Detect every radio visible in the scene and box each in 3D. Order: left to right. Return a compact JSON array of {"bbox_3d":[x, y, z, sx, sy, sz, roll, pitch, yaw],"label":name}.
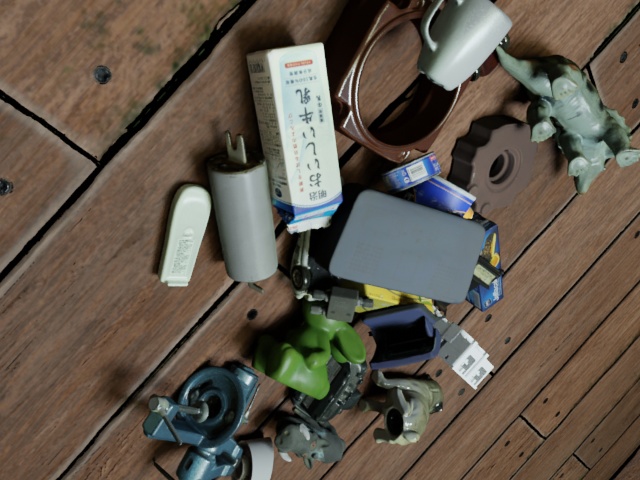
[{"bbox_3d":[0.120,0.006,0.781,0.229,0.073,0.131,14,99,-22],"label":"radio"}]

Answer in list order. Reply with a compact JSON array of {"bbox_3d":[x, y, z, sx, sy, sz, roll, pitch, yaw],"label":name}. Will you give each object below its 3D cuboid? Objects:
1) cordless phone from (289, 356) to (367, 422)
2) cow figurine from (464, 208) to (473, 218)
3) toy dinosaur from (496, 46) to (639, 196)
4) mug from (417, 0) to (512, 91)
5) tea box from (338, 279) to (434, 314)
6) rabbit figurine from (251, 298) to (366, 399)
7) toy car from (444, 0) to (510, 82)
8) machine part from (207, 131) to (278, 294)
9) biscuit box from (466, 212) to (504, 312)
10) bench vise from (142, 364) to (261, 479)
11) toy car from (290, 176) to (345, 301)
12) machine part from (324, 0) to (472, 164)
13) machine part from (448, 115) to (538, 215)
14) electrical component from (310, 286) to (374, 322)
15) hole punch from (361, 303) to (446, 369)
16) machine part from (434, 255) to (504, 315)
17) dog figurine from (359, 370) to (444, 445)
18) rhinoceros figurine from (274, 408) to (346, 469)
[{"bbox_3d":[0.044,0.270,1.007,0.184,0.089,0.146,25,100,-51],"label":"cordless phone"},{"bbox_3d":[0.220,0.013,0.959,0.068,0.098,0.167,2,100,-42],"label":"cow figurine"},{"bbox_3d":[0.418,-0.231,0.915,0.131,0.192,0.404,-30,123,30],"label":"toy dinosaur"},{"bbox_3d":[0.164,-0.245,0.658,0.109,0.081,0.107,14,117,-44],"label":"mug"},{"bbox_3d":[0.107,0.074,0.896,0.169,0.098,0.068,16,147,-39],"label":"tea box"},{"bbox_3d":[-0.004,0.159,0.861,0.159,0.121,0.170,28,76,-13],"label":"rabbit figurine"},{"bbox_3d":[0.222,-0.326,0.778,0.089,0.053,0.202,-45,135,-9],"label":"toy car"},{"bbox_3d":[-0.102,-0.030,0.724,0.079,0.079,0.242,-20,126,-23],"label":"machine part"},{"bbox_3d":[0.312,0.047,1.050,0.063,0.059,0.202,-31,129,-15],"label":"biscuit box"},{"bbox_3d":[-0.189,0.280,0.805,0.223,0.129,0.240,-53,149,-6],"label":"bench vise"},{"bbox_3d":[-0.002,-0.002,0.811,0.073,0.056,0.201,-5,111,-31],"label":"toy car"},{"bbox_3d":[0.102,-0.221,0.740,0.201,0.087,0.201,22,103,-38],"label":"machine part"},{"bbox_3d":[0.307,-0.132,0.946,0.179,0.056,0.179,-16,123,-26],"label":"machine part"},{"bbox_3d":[0.033,0.099,0.812,0.094,0.021,0.063,8,134,0],"label":"electrical component"},{"bbox_3d":[0.138,0.164,0.881,0.142,0.092,0.115,-19,155,19],"label":"hole punch"},{"bbox_3d":[0.270,0.086,1.007,0.084,0.039,0.139,27,121,-28],"label":"machine part"},{"bbox_3d":[0.200,0.341,1.082,0.190,0.172,0.121,11,121,-29],"label":"dog figurine"},{"bbox_3d":[-0.023,0.369,0.987,0.073,0.112,0.190,-46,139,2],"label":"rhinoceros figurine"}]
